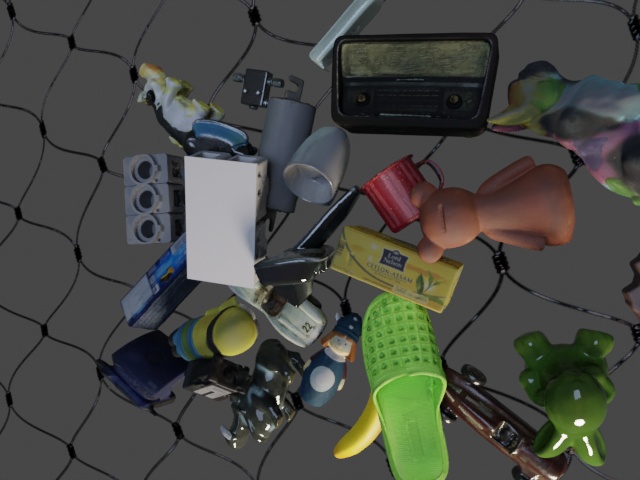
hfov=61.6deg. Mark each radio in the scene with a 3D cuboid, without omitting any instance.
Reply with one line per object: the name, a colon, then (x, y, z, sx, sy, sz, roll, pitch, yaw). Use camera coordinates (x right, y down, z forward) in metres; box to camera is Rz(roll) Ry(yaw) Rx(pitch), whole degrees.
radio: (0.131, -0.218, 0.769, 0.230, 0.073, 0.131, 6, 93, 21)

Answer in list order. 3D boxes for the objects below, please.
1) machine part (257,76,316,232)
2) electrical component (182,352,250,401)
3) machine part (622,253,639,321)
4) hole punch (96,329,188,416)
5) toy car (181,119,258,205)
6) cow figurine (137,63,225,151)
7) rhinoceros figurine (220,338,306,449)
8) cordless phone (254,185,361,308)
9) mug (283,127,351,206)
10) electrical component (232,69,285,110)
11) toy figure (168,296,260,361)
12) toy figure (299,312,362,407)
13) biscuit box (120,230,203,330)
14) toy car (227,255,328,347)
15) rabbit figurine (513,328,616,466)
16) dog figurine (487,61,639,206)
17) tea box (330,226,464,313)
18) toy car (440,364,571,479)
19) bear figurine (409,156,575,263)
machine part: (-0.059, -0.131, 0.840, 0.079, 0.079, 0.243, 14, 95, 19)
electrical component: (-0.176, 0.219, 0.847, 0.119, 0.074, 0.048, -24, 44, 36)
machine part: (0.475, 0.068, 0.663, 0.180, 0.056, 0.179, 0, 90, 20)
hole punch: (-0.288, 0.220, 0.917, 0.142, 0.115, 0.092, 39, 95, 14)
toy car: (-0.155, -0.114, 0.860, 0.109, 0.103, 0.161, 16, 113, 9)
cow figurine: (-0.251, -0.226, 0.915, 0.167, 0.068, 0.098, 39, 109, 16)
rhinoceros figurine: (-0.096, 0.254, 0.865, 0.112, 0.073, 0.190, 26, 100, 16)
cordless phone: (-0.002, -0.003, 0.787, 0.089, 0.146, 0.184, 40, 102, 5)
mug: (0.009, -0.111, 0.807, 0.081, 0.109, 0.107, 5, 53, 34)
electrical component: (-0.104, -0.246, 0.882, 0.094, 0.021, 0.063, 15, 97, 19)
toy figure: (-0.176, 0.160, 0.875, 0.180, 0.089, 0.082, -19, 119, 31)
toy figure: (0.022, 0.183, 0.831, 0.064, 0.058, 0.154, 24, 100, -22)
biscuit box: (-0.251, 0.066, 0.915, 0.202, 0.062, 0.059, -44, 56, 16)
toy car: (-0.076, 0.087, 0.862, 0.202, 0.056, 0.073, 39, 104, 14)
rabbit figurine: (0.302, 0.193, 0.667, 0.121, 0.170, 0.159, 3, 92, 20)
dog figurine: (0.330, -0.137, 0.686, 0.219, 0.108, 0.191, -1, 94, 24)
tea box: (0.112, 0.037, 0.771, 0.170, 0.098, 0.068, 20, 99, 16)
toy car: (0.250, 0.260, 0.752, 0.202, 0.053, 0.089, 38, 106, 14)
bear figurine: (0.225, -0.034, 0.709, 0.196, 0.132, 0.120, -13, 84, 21)
